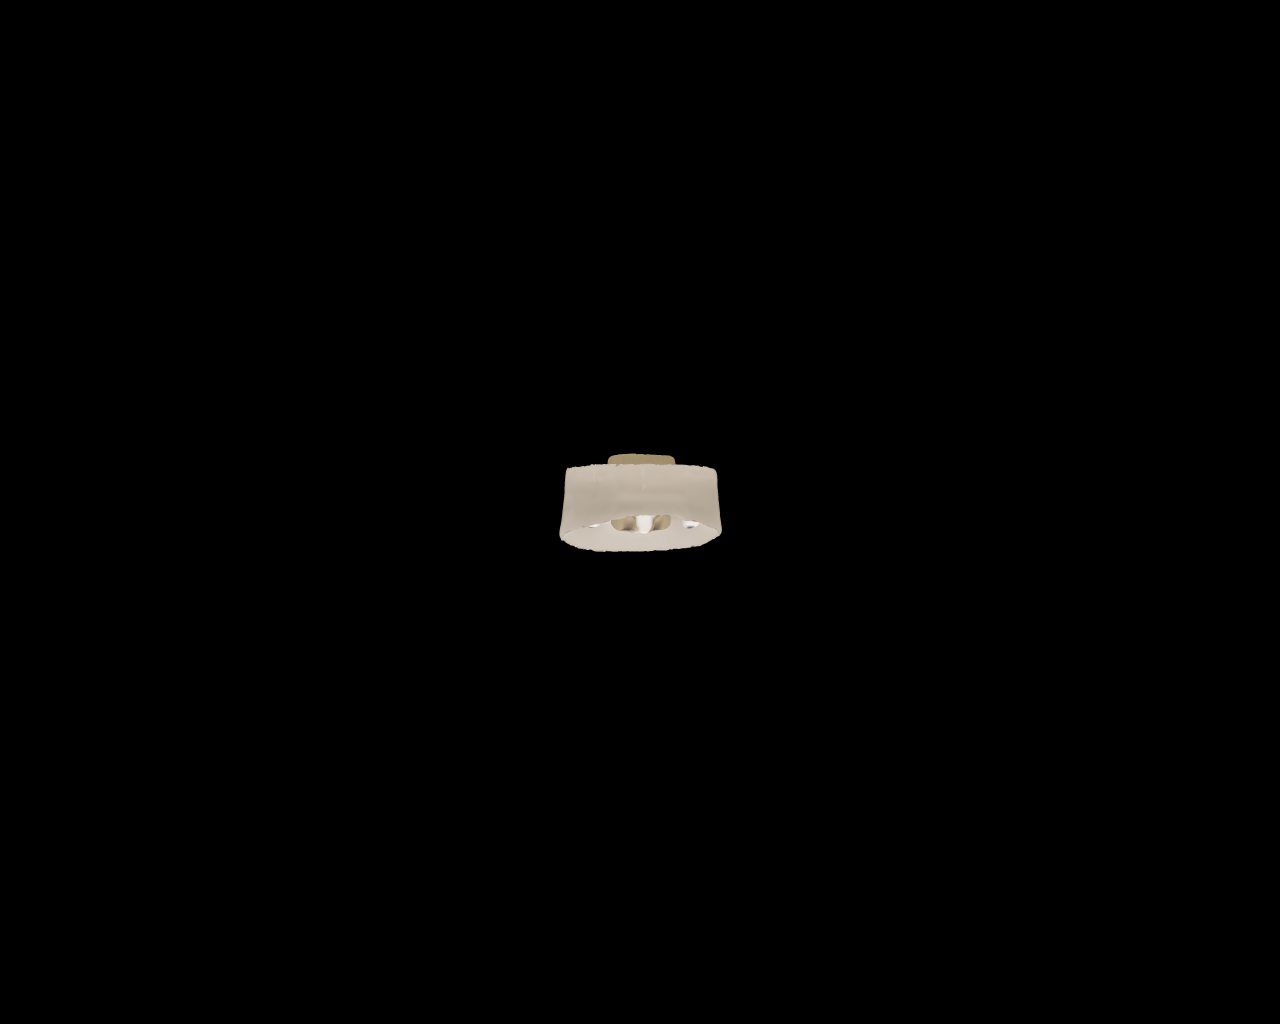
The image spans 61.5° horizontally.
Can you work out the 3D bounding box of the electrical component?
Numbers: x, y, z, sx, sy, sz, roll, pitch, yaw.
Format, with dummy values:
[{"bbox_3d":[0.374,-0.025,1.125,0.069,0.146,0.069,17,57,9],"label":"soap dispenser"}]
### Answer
[{"bbox_3d":[0.001,-0.003,0.650,0.099,0.064,0.099,0,0,0],"label":"electrical component"}]
